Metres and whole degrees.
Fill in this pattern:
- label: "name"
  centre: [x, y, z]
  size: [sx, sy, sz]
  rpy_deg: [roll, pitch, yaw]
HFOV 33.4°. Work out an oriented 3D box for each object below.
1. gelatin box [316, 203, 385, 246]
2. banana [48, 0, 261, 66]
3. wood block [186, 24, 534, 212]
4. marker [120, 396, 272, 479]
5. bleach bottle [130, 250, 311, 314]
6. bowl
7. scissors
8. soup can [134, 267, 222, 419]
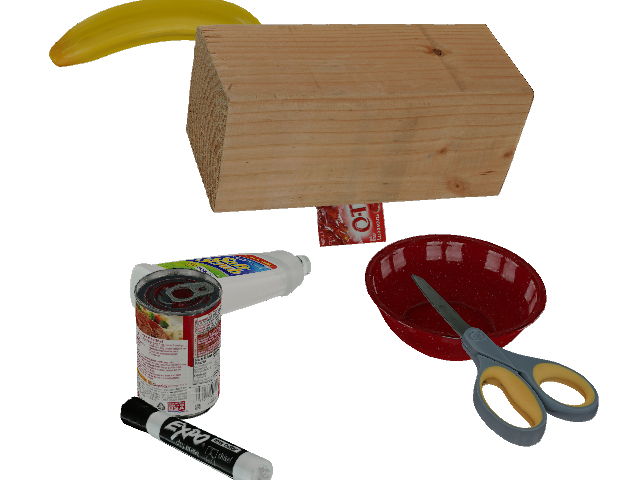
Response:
- label: "gelatin box"
  centre: [0.031, -0.039, 1.151]
  size: [0.073, 0.089, 0.030]
  rpy_deg: [-5, 29, 5]
- label: "banana"
  centre: [-0.133, -0.180, 0.923]
  size: [0.197, 0.069, 0.037]
  rpy_deg: [1, -33, -3]
- label: "wood block"
  centre: [0.023, -0.085, 0.714]
  size: [0.205, 0.090, 0.091]
  rpy_deg: [-4, 44, -18]
- label: "marker"
  centre: [-0.079, 0.121, 0.646]
  size: [0.121, 0.020, 0.020]
  rpy_deg: [16, 10, 38]
- label: "bleach bottle"
  centre: [-0.118, 0.052, 1.404]
  size: [0.250, 0.068, 0.103]
  rpy_deg: [-13, 28, -42]
- label: "bowl"
  centre: [0.118, 0.059, 0.961]
  size: [0.162, 0.055, 0.162]
  rpy_deg: [2, 33, -2]
- label: "scissors"
  centre: [0.135, 0.079, 0.787]
  size: [0.096, 0.016, 0.202]
  rpy_deg: [-1, 31, -10]
- label: "soup can"
  centre: [-0.112, 0.082, 0.848]
  size: [0.068, 0.102, 0.068]
  rpy_deg: [3, 28, -2]
